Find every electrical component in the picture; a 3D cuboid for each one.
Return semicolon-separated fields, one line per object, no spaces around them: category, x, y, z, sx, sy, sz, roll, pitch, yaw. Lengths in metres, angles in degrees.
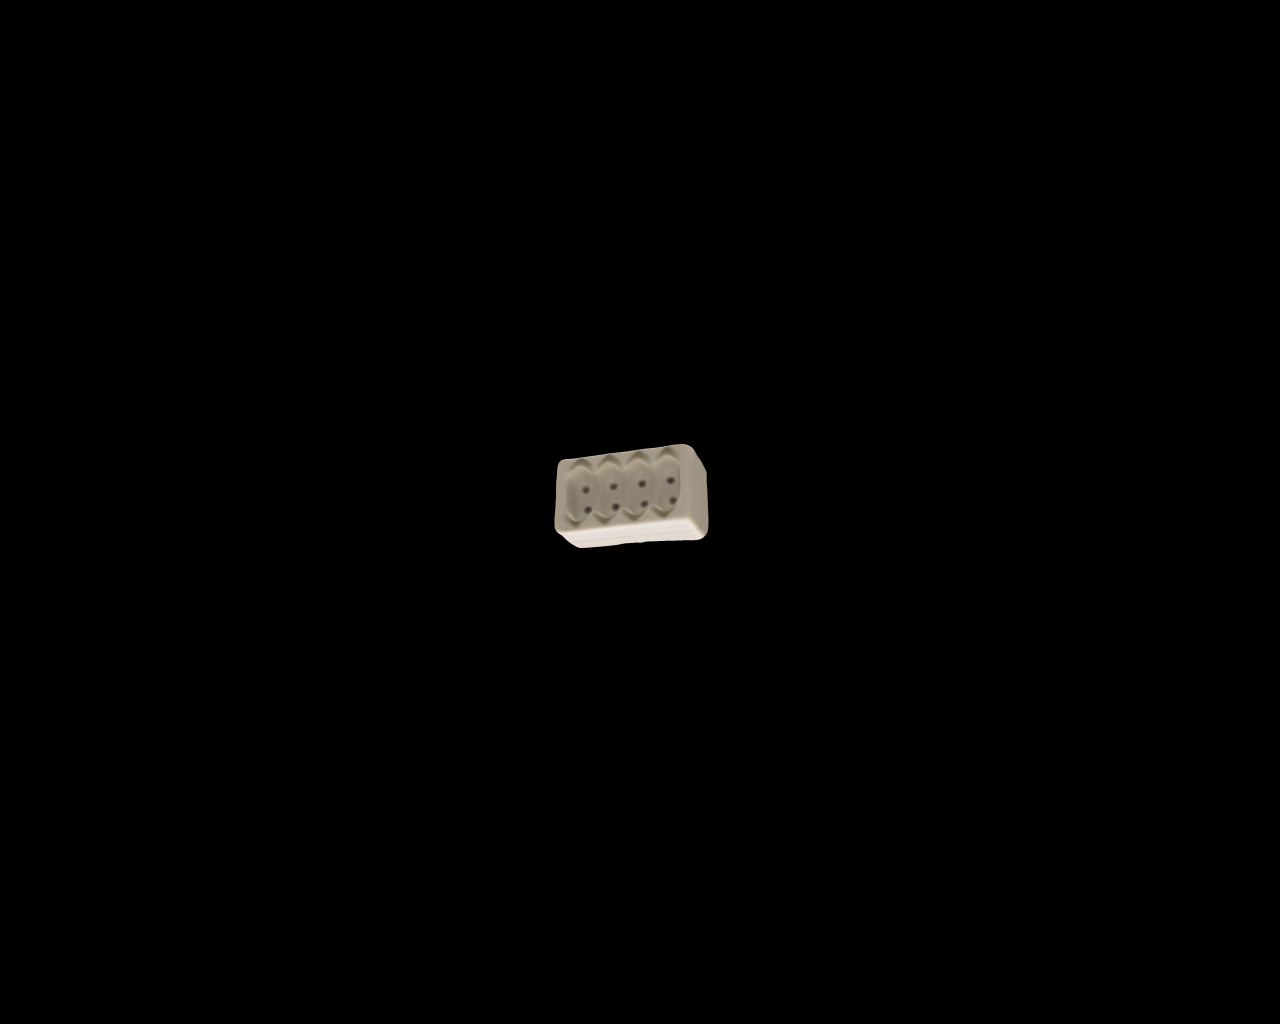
electrical component;0.001;-0.003;0.650;0.083;0.047;0.075;-6;-19;16
